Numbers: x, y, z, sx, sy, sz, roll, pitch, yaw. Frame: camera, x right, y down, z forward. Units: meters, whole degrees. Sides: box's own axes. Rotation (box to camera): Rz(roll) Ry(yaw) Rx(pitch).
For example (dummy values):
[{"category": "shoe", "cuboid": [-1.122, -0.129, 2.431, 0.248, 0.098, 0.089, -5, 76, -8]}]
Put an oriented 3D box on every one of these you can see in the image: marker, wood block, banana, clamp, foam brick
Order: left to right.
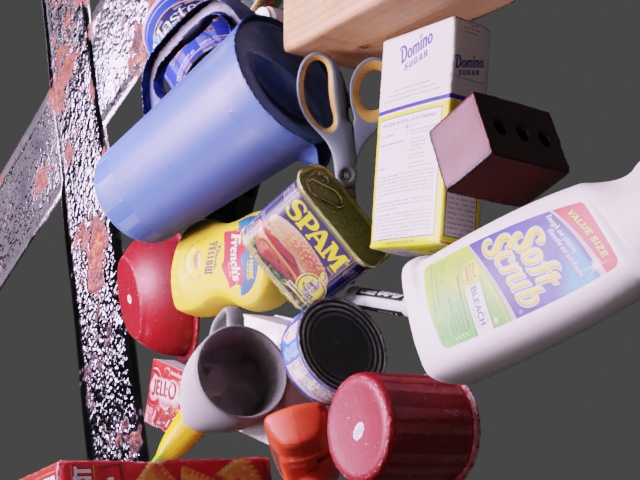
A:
[{"category": "banana", "cuboid": [-0.113, 0.164, 1.082, 0.198, 0.037, 0.069, -55, 8, 27]}, {"category": "clamp", "cuboid": [-0.113, -0.014, 1.139, 0.172, 0.039, 0.120, -36, 68, 49]}, {"category": "marker", "cuboid": [0.061, 0.052, 0.873, 0.121, 0.020, 0.020, 6, 88, 57]}, {"category": "wood block", "cuboid": [0.062, -0.214, 0.864, 0.207, 0.090, 0.090, -14, 71, 55]}, {"category": "foam brick", "cuboid": [0.126, -0.062, 0.747, 0.051, 0.078, 0.053, -42, 51, 43]}]

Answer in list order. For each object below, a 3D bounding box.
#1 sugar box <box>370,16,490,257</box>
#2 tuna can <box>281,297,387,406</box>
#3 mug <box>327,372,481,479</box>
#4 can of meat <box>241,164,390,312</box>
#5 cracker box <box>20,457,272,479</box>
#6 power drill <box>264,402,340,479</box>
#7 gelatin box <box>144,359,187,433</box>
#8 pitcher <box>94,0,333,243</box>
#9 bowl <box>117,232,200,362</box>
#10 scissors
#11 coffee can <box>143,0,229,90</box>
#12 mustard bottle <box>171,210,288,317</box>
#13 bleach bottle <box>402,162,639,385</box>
[{"category": "sugar box", "cuboid": [0.086, -0.078, 0.841, 0.094, 0.048, 0.176, -6, 75, 56]}, {"category": "tuna can", "cuboid": [0.011, 0.092, 0.880, 0.034, 0.086, 0.086, -41, 51, 47]}, {"category": "mug", "cuboid": [0.053, 0.140, 0.809, 0.117, 0.081, 0.093, 13, 94, 57]}, {"category": "can of meat", "cuboid": [-0.006, 0.001, 0.907, 0.084, 0.057, 0.102, -40, 88, 31]}, {"category": "cracker box", "cuboid": [-0.175, 0.252, 1.012, 0.164, 0.213, 0.072, -32, 57, 50]}, {"category": "power drill", "cuboid": [0.002, 0.224, 0.824, 0.184, 0.057, 0.188, 80, 176, -52]}, {"category": "gelatin box", "cuboid": [-0.160, 0.174, 1.175, 0.089, 0.030, 0.073, 11, 92, 57]}, {"category": "pitcher", "cuboid": [-0.110, -0.104, 1.013, 0.243, 0.144, 0.149, -32, 44, 34]}, {"category": "bowl", "cuboid": [-0.185, 0.059, 1.178, 0.162, 0.055, 0.162, 172, 90, -66]}, {"category": "scissors", "cuboid": [0.039, -0.069, 0.922, 0.016, 0.096, 0.202, -102, -7, -80]}, {"category": "coffee can", "cuboid": [-0.119, -0.193, 1.125, 0.103, 0.102, 0.140, -64, 37, 26]}, {"category": "mustard bottle", "cuboid": [-0.064, 0.021, 1.020, 0.192, 0.058, 0.096, -8, 66, 46]}, {"category": "bleach bottle", "cuboid": [0.160, 0.009, 0.695, 0.251, 0.067, 0.102, -38, 53, 44]}]
